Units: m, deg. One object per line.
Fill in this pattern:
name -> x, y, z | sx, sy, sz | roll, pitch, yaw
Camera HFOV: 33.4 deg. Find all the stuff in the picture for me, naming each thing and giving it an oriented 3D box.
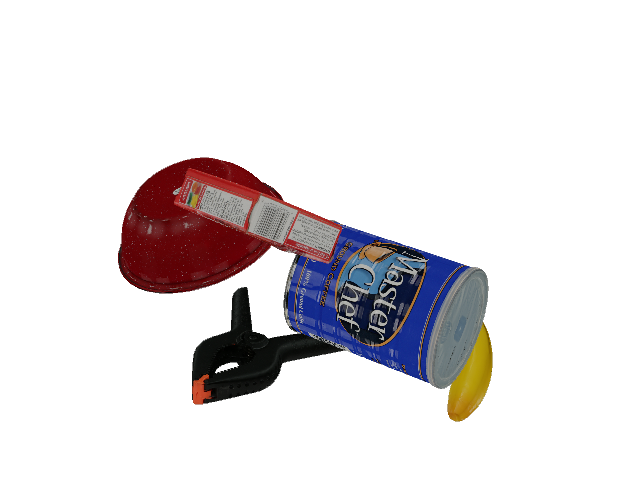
banana -> 0.145, 0.114, 1.113 | 0.069, 0.037, 0.198 | -24, 33, 5
bowl -> -0.115, -0.026, 0.954 | 0.162, 0.055, 0.162 | -13, 37, 10
coffee can -> 0.055, 0.051, 0.891 | 0.140, 0.103, 0.102 | 19, 8, 26
clamp -> -0.062, 0.119, 1.148 | 0.165, 0.036, 0.209 | 14, 28, 20
gelatin box -> -0.040, -0.016, 0.708 | 0.073, 0.030, 0.089 | 21, 0, 41
